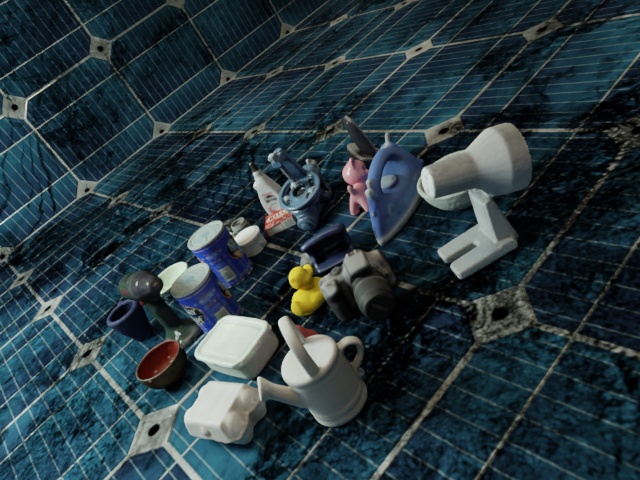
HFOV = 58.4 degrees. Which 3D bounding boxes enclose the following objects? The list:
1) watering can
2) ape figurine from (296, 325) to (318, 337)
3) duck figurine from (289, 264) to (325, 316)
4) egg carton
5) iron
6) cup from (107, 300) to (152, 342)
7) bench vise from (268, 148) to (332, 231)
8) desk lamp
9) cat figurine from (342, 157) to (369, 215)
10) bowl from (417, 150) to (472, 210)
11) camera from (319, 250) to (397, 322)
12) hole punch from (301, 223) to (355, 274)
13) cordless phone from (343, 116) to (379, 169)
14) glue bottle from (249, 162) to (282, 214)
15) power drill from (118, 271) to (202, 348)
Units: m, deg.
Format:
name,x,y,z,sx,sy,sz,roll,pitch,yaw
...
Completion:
name,x,y,z,sx,sy,sz,roll,pitch,yaw
watering can,-0.016,0.202,0.899,0.173,0.194,0.100,-43,31,-18
ape figurine,-0.027,0.188,1.036,0.076,0.092,0.078,-10,37,35
duck figurine,-0.035,0.098,1.186,0.077,0.086,0.105,-6,39,39
egg carton,-0.170,0.308,1.018,0.149,0.070,0.107,-8,38,37
iron,0.148,-0.123,1.282,0.118,0.142,0.258,-10,36,34
cup,-0.472,0.204,1.441,0.092,0.095,0.117,-39,30,-10
bench vise,-0.063,-0.155,1.455,0.121,0.220,0.207,-27,30,11
desk lamp,0.279,-0.073,1.006,0.203,0.214,0.117,-32,29,1
cat figurine,0.088,-0.142,1.393,0.067,0.118,0.128,-17,33,26
bowl,0.292,-0.113,1.196,0.167,0.075,0.167,-24,30,15
camera,0.076,0.091,1.073,0.143,0.101,0.136,-30,29,5
hole punch,0.012,0.005,1.275,0.108,0.091,0.101,-29,30,7
cordless phone,0.107,-0.252,1.472,0.094,0.185,0.147,-34,29,-1
glue bottle,-0.145,-0.142,1.563,0.078,0.173,0.037,-19,32,23
power drill,-0.364,0.149,1.303,0.228,0.209,0.076,5,47,48
